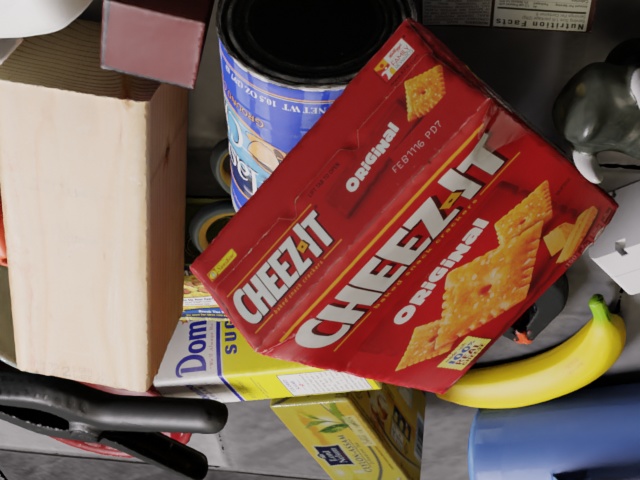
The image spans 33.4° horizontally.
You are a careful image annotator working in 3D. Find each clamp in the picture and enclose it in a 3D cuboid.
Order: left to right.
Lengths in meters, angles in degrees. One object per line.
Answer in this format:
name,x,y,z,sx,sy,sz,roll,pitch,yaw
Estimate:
clamp,-0.171,0.134,0.824,0.210,0.036,0.165,18,150,-10
clamp,0.120,0.021,0.745,0.120,0.039,0.171,2,144,11

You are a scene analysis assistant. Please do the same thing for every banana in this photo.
banana,0.175,0.097,0.844,0.069,0.037,0.198,40,136,-10

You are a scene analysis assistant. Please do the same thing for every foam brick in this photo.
foam brick,-0.081,-0.127,0.557,0.051,0.078,0.053,12,145,-6

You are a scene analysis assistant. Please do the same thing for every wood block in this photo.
wood block,-0.134,-0.019,0.651,0.090,0.090,0.206,10,125,4

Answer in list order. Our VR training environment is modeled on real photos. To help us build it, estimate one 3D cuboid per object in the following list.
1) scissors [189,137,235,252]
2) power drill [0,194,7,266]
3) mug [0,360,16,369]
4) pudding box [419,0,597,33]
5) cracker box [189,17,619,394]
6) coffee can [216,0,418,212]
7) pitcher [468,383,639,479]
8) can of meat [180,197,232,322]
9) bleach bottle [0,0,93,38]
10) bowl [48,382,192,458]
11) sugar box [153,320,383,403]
scissors,-0.005,0.001,0.727,0.201,0.016,0.096,35,102,-33
power drill,-0.243,-0.063,0.667,0.185,0.057,0.187,16,148,28
mug,-0.253,0.080,0.876,0.093,0.081,0.117,21,143,-16
pudding box,0.093,-0.153,0.515,0.090,0.039,0.113,4,146,8
cracker box,0.059,-0.002,0.577,0.164,0.072,0.213,-48,149,12
coffee can,-0.002,-0.072,0.592,0.103,0.102,0.140,6,144,4
pitcher,0.244,0.178,0.850,0.243,0.145,0.149,-9,143,28
can of meat,-0.093,0.016,0.774,0.102,0.057,0.084,1,145,12
bleach bottle,-0.197,-0.208,0.483,0.103,0.068,0.250,8,144,36
bowl,-0.190,0.137,0.962,0.162,0.055,0.162,6,144,4
sugar box,-0.037,0.071,0.803,0.176,0.093,0.048,-8,141,22
